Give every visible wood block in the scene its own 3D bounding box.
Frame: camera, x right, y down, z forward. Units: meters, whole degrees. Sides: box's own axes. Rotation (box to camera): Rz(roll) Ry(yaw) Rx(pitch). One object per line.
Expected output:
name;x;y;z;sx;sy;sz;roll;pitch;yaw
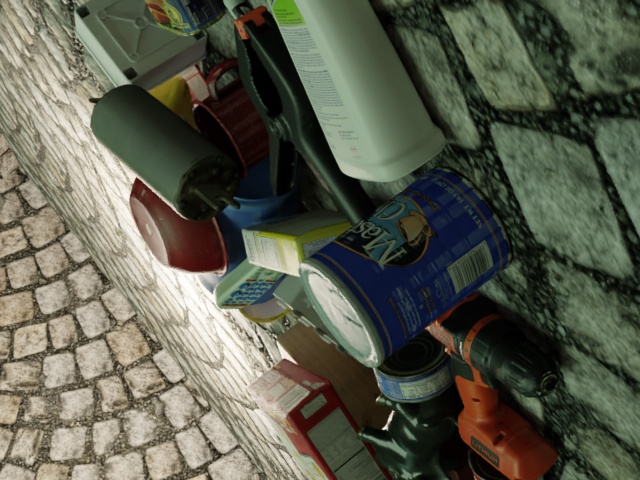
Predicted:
wood block;0.046;0.187;1.350;0.206;0.090;0.091;43;161;33

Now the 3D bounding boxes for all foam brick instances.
foam brick;0.156;0.245;1.223;0.078;0.051;0.053;39;156;45

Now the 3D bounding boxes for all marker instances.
marker;-0.068;-0.205;1.009;0.121;0.020;0.020;55;164;-2

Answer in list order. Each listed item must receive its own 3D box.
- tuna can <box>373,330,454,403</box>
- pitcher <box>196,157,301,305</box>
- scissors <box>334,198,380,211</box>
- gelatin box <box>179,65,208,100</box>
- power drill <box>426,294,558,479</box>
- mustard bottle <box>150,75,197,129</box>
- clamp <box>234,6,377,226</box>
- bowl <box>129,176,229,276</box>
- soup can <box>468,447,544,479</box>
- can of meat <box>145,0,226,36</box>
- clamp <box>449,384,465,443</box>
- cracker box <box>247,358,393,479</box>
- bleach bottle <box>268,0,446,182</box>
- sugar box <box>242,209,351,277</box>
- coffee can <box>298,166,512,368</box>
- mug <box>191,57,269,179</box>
tuna can;0.096;0.124;1.084;0.086;0.086;0.034;33;149;52
pitcher;-0.093;-0.032;1.227;0.243;0.149;0.145;101;152;-64
scissors;0.043;0.004;1.119;0.096;0.016;0.202;50;163;21
gelatin box;-0.161;-0.185;1.296;0.089;0.030;0.073;57;164;-8
power drill;0.163;0.135;0.975;0.185;0.057;0.187;39;155;52
mustard bottle;-0.182;-0.113;1.276;0.058;0.096;0.191;25;159;15
clamp;-0.028;-0.102;0.930;0.165;0.036;0.210;19;139;58
bowl;-0.165;-0.021;1.175;0.162;0.055;0.162;49;155;31
soup can;0.194;0.246;1.087;0.069;0.068;0.102;39;158;44
can of meat;-0.147;-0.257;1.067;0.102;0.057;0.084;33;156;54
clamp;0.127;0.176;1.185;0.172;0.039;0.120;44;158;38
cracker box;0.015;0.255;1.285;0.213;0.072;0.164;57;165;-15
bleach bottle;0.004;-0.168;0.805;0.103;0.068;0.251;17;137;63
sugar box;-0.007;0.002;1.049;0.176;0.093;0.048;-177;73;-71
coffee can;0.068;0.021;0.857;0.103;0.140;0.103;49;163;20
mug;-0.074;-0.130;1.065;0.093;0.081;0.117;36;156;49
